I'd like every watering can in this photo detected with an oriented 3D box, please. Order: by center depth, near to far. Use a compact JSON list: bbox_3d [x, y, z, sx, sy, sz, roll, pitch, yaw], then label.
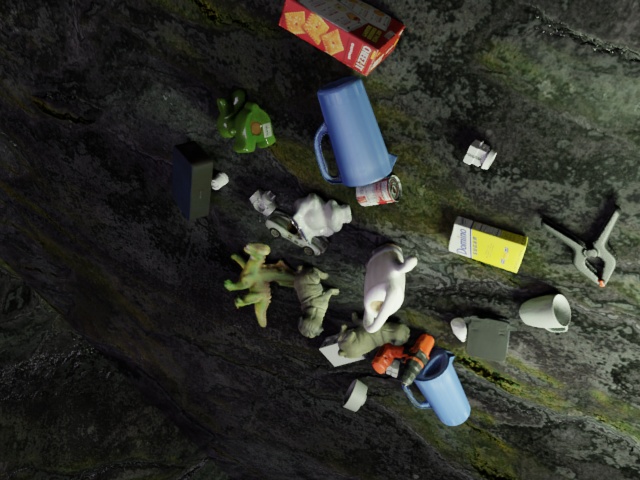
[{"bbox_3d":[0.187,0.099,1.377,0.104,0.230,0.339,17,133,-6],"label":"watering can"}]

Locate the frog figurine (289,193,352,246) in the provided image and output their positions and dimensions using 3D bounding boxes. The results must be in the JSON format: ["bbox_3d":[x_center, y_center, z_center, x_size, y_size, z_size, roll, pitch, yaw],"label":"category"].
[{"bbox_3d":[0.004,-0.073,1.457,0.159,0.124,0.136,-27,103,4],"label":"frog figurine"}]

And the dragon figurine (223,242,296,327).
[{"bbox_3d":[-0.175,0.153,1.736,0.242,0.125,0.402,-5,130,25],"label":"dragon figurine"}]
